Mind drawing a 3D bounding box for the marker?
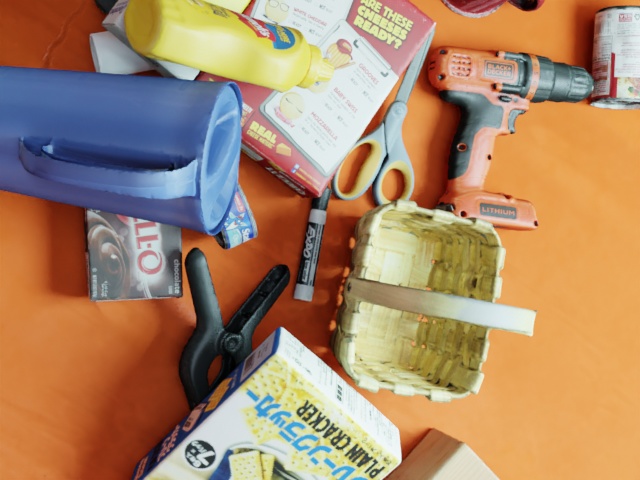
[{"bbox_3d":[-0.007,0.001,1.082,0.020,0.020,0.121,11,88,-16],"label":"marker"}]

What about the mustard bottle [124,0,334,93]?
[{"bbox_3d":[-0.071,-0.171,0.940,0.191,0.096,0.058,12,113,-31],"label":"mustard bottle"}]

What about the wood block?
[{"bbox_3d":[0.090,0.303,1.081,0.206,0.090,0.091,-45,102,-11],"label":"wood block"}]

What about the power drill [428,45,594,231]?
[{"bbox_3d":[0.197,-0.105,1.121,0.184,0.057,0.187,5,87,-13],"label":"power drill"}]

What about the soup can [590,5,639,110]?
[{"bbox_3d":[0.328,-0.196,1.151,0.068,0.069,0.102,3,90,-17],"label":"soup can"}]

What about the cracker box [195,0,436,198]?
[{"bbox_3d":[-0.014,-0.173,1.049,0.164,0.072,0.213,36,81,-15],"label":"cracker box"}]

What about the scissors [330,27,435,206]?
[{"bbox_3d":[0.089,-0.115,1.099,0.096,0.016,0.202,38,88,-19],"label":"scissors"}]

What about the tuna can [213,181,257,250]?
[{"bbox_3d":[-0.094,-0.034,1.021,0.033,0.086,0.086,-26,98,-13],"label":"tuna can"}]

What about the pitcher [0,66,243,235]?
[{"bbox_3d":[-0.196,-0.083,0.924,0.243,0.149,0.145,8,66,9],"label":"pitcher"}]

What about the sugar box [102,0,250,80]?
[{"bbox_3d":[-0.111,-0.239,0.985,0.093,0.048,0.176,38,80,-30],"label":"sugar box"}]

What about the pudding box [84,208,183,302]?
[{"bbox_3d":[-0.179,0.001,1.021,0.090,0.039,0.113,-2,92,-17],"label":"pudding box"}]

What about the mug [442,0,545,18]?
[{"bbox_3d":[0.183,-0.275,1.099,0.117,0.082,0.093,37,81,-14],"label":"mug"}]

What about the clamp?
[{"bbox_3d":[-0.101,0.089,1.034,0.120,0.039,0.171,23,83,-33],"label":"clamp"}]
